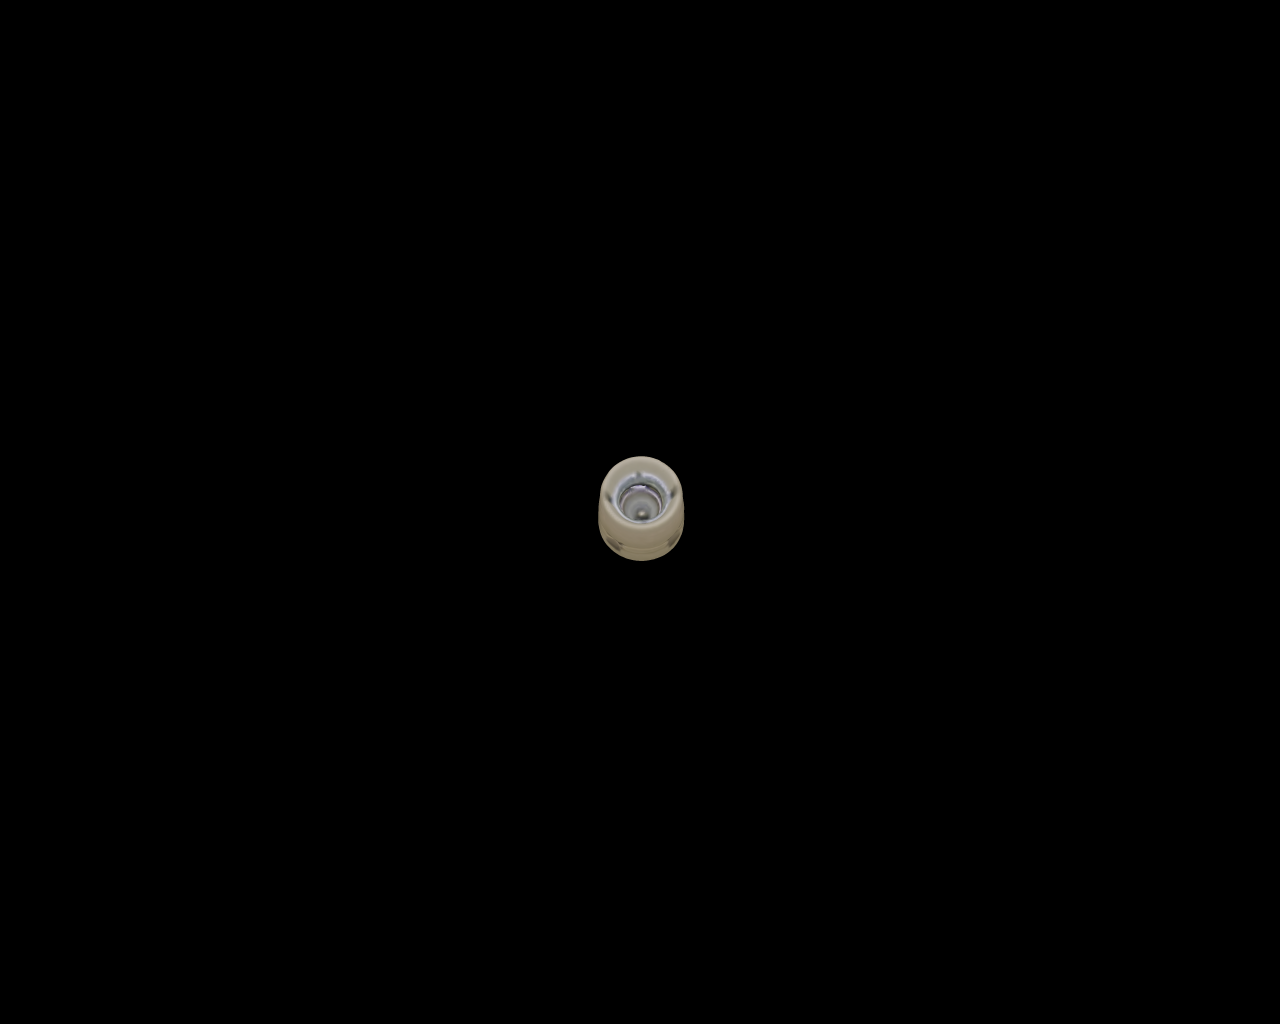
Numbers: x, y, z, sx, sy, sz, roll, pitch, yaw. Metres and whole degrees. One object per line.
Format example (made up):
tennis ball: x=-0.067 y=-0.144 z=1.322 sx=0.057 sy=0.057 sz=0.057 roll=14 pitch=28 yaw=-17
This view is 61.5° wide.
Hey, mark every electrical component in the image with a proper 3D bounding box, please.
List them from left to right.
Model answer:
electrical component: x=0.001 y=-0.003 z=0.650 sx=0.055 sy=0.055 sz=0.047 roll=0 pitch=-24 yaw=0
